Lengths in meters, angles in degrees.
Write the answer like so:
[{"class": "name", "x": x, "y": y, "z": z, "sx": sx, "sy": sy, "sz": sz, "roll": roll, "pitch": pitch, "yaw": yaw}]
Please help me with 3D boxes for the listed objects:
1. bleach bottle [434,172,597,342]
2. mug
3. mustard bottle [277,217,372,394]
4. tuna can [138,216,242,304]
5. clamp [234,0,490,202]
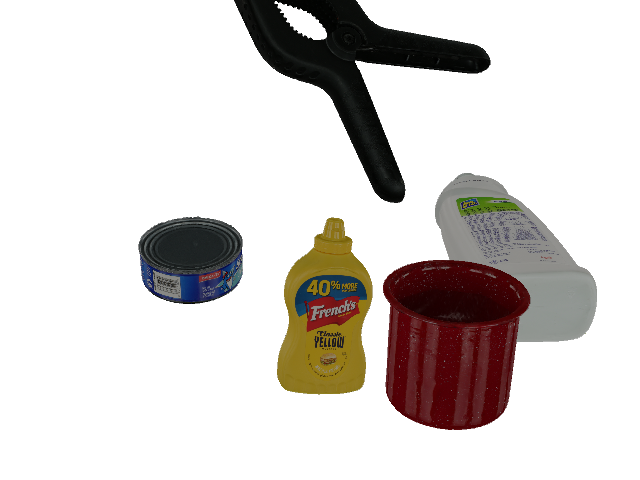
[{"class": "bleach bottle", "x": 0.165, "y": 0.000, "z": 0.972, "sx": 0.102, "sy": 0.068, "sz": 0.251, "roll": -1, "pitch": 27, "yaw": -4}, {"class": "mug", "x": 0.087, "y": 0.063, "z": 0.702, "sx": 0.093, "sy": 0.081, "sz": 0.117, "roll": 6, "pitch": 25, "yaw": 9}, {"class": "mustard bottle", "x": 0.008, "y": 0.070, "z": 1.162, "sx": 0.096, "sy": 0.192, "sz": 0.058, "roll": 2, "pitch": 14, "yaw": -12}, {"class": "tuna can", "x": -0.107, "y": 0.016, "z": 0.887, "sx": 0.086, "sy": 0.034, "sz": 0.086, "roll": 1, "pitch": 32, "yaw": -1}, {"class": "clamp", "x": 0.015, "y": -0.133, "z": 0.799, "sx": 0.210, "sy": 0.164, "sz": 0.036, "roll": 31, "pitch": -30, "yaw": -7}]
